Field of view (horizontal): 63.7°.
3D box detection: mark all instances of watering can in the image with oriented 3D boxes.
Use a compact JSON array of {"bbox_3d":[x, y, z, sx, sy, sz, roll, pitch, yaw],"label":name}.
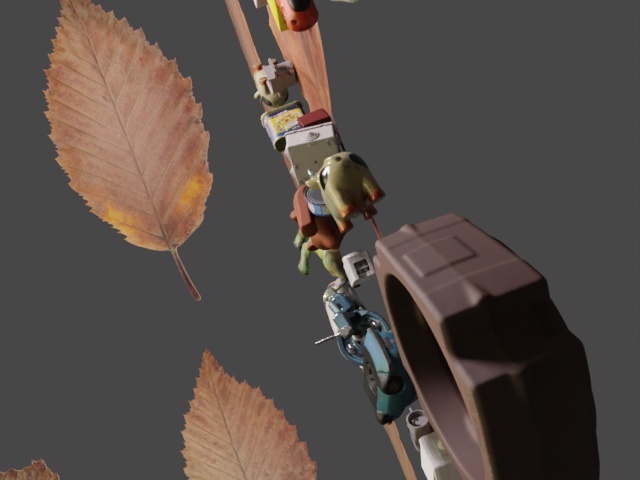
[{"bbox_3d":[0.073,0.189,1.394,0.229,0.104,0.340,-116,9,-58],"label":"watering can"}]

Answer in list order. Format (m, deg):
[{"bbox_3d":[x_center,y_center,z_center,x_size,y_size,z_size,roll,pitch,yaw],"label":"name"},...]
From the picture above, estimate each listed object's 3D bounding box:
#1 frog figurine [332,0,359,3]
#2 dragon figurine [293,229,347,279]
[{"bbox_3d":[0.001,-0.264,0.405,0.158,0.122,0.139,30,-171,-32],"label":"frog figurine"},{"bbox_3d":[0.004,-0.066,1.321,0.237,0.122,0.419,108,155,-53],"label":"dragon figurine"}]
